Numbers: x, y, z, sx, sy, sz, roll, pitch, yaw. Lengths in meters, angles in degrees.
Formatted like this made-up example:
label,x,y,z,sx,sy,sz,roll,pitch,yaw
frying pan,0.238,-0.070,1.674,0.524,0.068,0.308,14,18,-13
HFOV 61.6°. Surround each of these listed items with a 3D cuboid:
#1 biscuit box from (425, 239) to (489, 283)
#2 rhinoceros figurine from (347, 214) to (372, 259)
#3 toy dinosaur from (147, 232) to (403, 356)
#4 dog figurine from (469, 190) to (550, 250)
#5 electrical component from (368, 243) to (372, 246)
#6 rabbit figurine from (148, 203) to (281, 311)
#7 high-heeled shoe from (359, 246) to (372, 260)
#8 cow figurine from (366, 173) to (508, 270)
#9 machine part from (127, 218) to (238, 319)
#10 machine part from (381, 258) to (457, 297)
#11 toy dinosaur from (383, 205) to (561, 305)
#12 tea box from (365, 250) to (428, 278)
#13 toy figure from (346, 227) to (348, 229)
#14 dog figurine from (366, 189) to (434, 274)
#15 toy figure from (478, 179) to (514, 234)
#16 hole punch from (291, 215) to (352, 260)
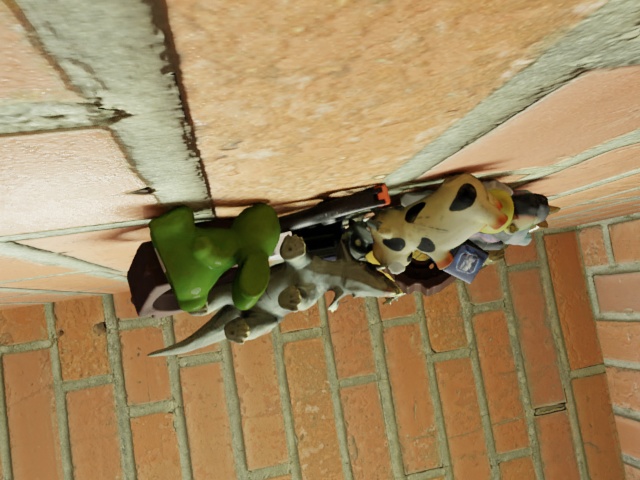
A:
label,x,y,z,sx,sy,sz,roll,pitch,yaw
biscuit box,0.219,0.006,0.954,0.063,0.059,0.203,26,-168,-17
rhinoceros figurine,0.064,0.012,1.108,0.112,0.073,0.190,-54,-171,-27
toy dinosaur,-0.075,0.093,0.874,0.405,0.131,0.192,-23,164,19
dog figurine,0.335,-0.043,1.029,0.192,0.108,0.219,-8,172,21
electrical component,0.140,-0.017,1.333,0.102,0.045,0.078,-10,148,-21
rabbit figurine,-0.124,0.013,0.719,0.170,0.159,0.121,-23,170,-19
high-heeled shoe,0.112,0.012,1.421,0.145,0.086,0.248,-13,179,10
cow figurine,0.154,-0.025,0.783,0.195,0.127,0.085,-39,-170,27
machine part,-0.204,0.046,0.888,0.201,0.087,0.201,-14,161,-35
machine part,0.205,0.027,1.085,0.179,0.179,0.056,-9,153,7
toy dinosaur,0.356,0.027,1.244,0.471,0.105,0.198,-24,165,-12
tea box,0.209,0.028,1.308,0.169,0.098,0.068,-40,164,20
toy figure,0.113,-0.012,1.238,0.154,0.064,0.058,-3,-149,-17
dog figurine,0.166,-0.033,0.928,0.172,0.121,0.190,-17,-173,12
toy figure,0.268,-0.048,0.906,0.082,0.089,0.180,-16,174,-8
hole punch,-0.002,-0.003,0.984,0.142,0.092,0.116,-12,179,2
